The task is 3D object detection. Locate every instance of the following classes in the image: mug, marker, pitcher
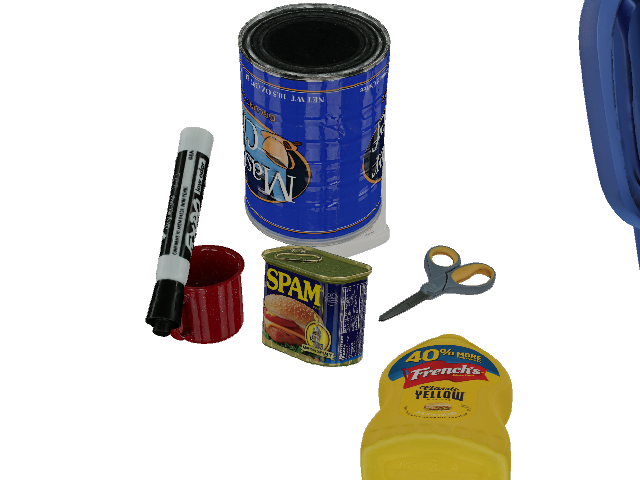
[{"bbox_3d":[-0.135,0.069,1.199,0.093,0.081,0.117,12,33,22],"label":"mug"},{"bbox_3d":[-0.077,-0.006,0.584,0.020,0.121,0.020,6,-24,2],"label":"marker"},{"bbox_3d":[0.222,-0.060,0.593,0.149,0.243,0.145,-6,21,12],"label":"pitcher"}]

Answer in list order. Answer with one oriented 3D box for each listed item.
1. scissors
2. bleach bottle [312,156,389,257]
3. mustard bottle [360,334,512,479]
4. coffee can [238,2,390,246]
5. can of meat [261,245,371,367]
[{"bbox_3d":[0.120,0.047,1.248,0.201,0.016,0.096,-11,40,-35],"label":"scissors"},{"bbox_3d":[0.026,-0.104,1.084,0.102,0.251,0.068,-19,38,-29],"label":"bleach bottle"},{"bbox_3d":[0.088,0.116,0.760,0.096,0.058,0.191,-1,19,11],"label":"mustard bottle"},{"bbox_3d":[-0.005,-0.081,0.754,0.103,0.140,0.103,0,39,0],"label":"coffee can"},{"bbox_3d":[-0.006,0.057,0.934,0.057,0.084,0.102,-11,20,-44],"label":"can of meat"}]
